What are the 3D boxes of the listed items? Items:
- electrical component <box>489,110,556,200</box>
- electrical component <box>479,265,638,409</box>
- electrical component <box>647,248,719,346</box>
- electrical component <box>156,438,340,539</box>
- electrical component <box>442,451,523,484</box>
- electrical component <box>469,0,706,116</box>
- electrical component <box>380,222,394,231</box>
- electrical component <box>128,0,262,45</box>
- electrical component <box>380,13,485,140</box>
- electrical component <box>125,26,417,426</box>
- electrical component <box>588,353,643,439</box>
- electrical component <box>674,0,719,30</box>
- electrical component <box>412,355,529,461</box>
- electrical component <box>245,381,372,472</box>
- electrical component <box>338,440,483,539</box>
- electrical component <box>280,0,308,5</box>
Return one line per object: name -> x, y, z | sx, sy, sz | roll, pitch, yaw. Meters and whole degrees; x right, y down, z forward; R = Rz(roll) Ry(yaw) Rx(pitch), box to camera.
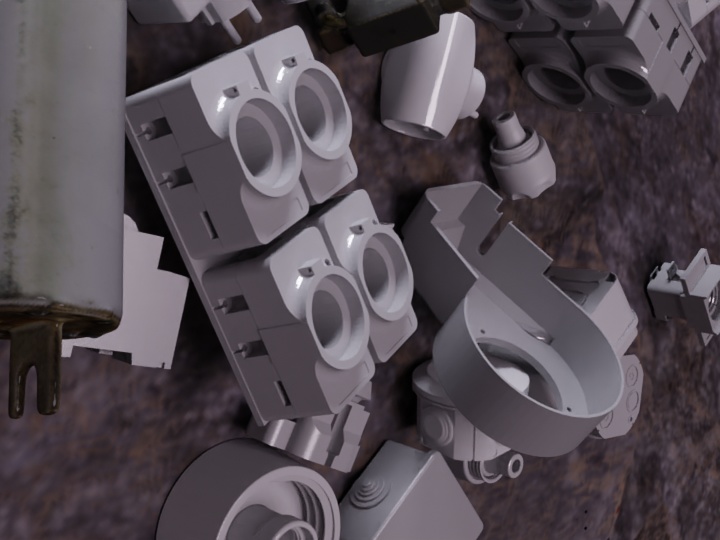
electrical component -> 0.114, -0.085, 0.776 | 0.043, 0.043, 0.062 | -47, 126, -28
electrical component -> 0.149, 0.056, 0.813 | 0.113, 0.078, 0.057 | -48, 124, -28
electrical component -> 0.296, 0.023, 0.962 | 0.042, 0.064, 0.081 | -46, 126, -28
electrical component -> -0.059, 0.160, 0.638 | 0.108, 0.060, 0.108 | -10, 105, -43
electrical component -> 0.088, 0.134, 0.778 | 0.043, 0.062, 0.043 | -10, 104, -43
electrical component -> 0.149, -0.181, 0.748 | 0.186, 0.105, 0.060 | 41, 69, -41
electrical component -> 0.000, 0.000, 0.679 | 0.043, 0.043, 0.081 | -4, 100, -44
electrical component -> -0.078, -0.156, 0.569 | 0.083, 0.047, 0.075 | -53, 129, -24
electrical component -> 0.056, -0.123, 0.710 | 0.079, 0.044, 0.077 | 18, 85, -45
electrical component -> -0.040, -0.026, 0.579 | 0.105, 0.060, 0.186 | -42, 115, -51
electrical component -> 0.191, 0.098, 0.881 | 0.080, 0.051, 0.080 | -10, 105, -43
electrical component -> 0.186, -0.265, 0.769 | 0.060, 0.105, 0.186 | -39, 123, -33
electrical component -> 0.076, 0.093, 0.747 | 0.080, 0.080, 0.051 | -17, 115, -42
electrical component -> -0.027, 0.085, 0.659 | 0.078, 0.058, 0.057 | 29, 80, -44
electrical component -> 0.029, 0.177, 0.736 | 0.099, 0.048, 0.099 | -50, 128, -27
electrical component -> -0.028, -0.184, 0.609 | 0.055, 0.055, 0.047 | -40, 120, -32
